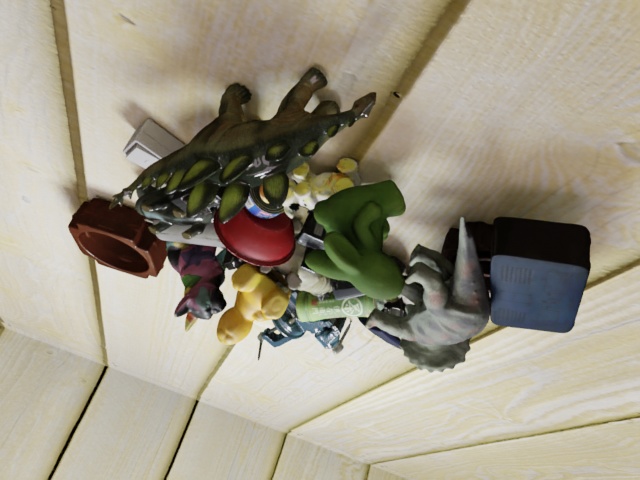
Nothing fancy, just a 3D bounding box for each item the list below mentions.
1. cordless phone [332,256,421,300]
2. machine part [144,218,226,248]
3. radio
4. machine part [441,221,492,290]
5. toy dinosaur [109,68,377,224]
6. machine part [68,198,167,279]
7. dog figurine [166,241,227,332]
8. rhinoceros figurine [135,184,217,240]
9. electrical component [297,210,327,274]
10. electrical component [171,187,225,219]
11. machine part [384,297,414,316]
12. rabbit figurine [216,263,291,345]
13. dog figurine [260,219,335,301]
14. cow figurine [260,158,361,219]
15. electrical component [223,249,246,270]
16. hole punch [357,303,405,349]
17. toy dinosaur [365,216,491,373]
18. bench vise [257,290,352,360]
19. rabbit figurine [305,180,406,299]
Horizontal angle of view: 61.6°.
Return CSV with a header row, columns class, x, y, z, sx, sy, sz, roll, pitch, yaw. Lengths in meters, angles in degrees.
class,x,y,z,sx,sy,sz,roll,pitch,yaw
cordless phone,0.130,0.086,1.093,0.184,0.089,0.147,19,153,-40
machine part,-0.253,-0.028,1.109,0.243,0.079,0.079,5,147,22
radio,0.330,0.060,0.822,0.131,0.073,0.229,5,149,21
machine part,0.294,0.034,0.930,0.179,0.056,0.179,14,150,8
toy dinosaur,-0.126,-0.125,0.766,0.472,0.198,0.105,-9,137,36
machine part,-0.465,-0.002,1.259,0.201,0.087,0.201,17,148,3
dog figurine,-0.277,0.082,1.161,0.192,0.219,0.108,11,145,12
rhinoceros figurine,-0.285,-0.068,1.029,0.191,0.112,0.073,15,138,30
electrical component,-0.002,-0.003,0.970,0.075,0.119,0.047,26,149,-7
electrical component,-0.192,-0.101,0.920,0.134,0.115,0.058,-14,134,41
machine part,0.203,0.152,1.145,0.139,0.039,0.084,-3,136,-1
rabbit figurine,-0.148,0.131,1.090,0.122,0.173,0.162,36,-175,-6
dog figurine,-0.052,0.045,1.113,0.172,0.121,0.190,48,176,18
cow figurine,-0.011,-0.078,0.893,0.167,0.068,0.098,-4,151,17
electrical component,-0.167,0.022,1.127,0.078,0.102,0.045,-10,136,24
hole punch,0.153,0.197,1.242,0.142,0.092,0.116,34,150,-30
toy dinosaur,0.205,0.110,0.877,0.192,0.131,0.404,28,153,-1
bench vise,-0.056,0.213,1.328,0.240,0.129,0.223,-34,115,33
rabbit figurine,0.065,0.007,0.796,0.159,0.170,0.121,-3,150,-29
